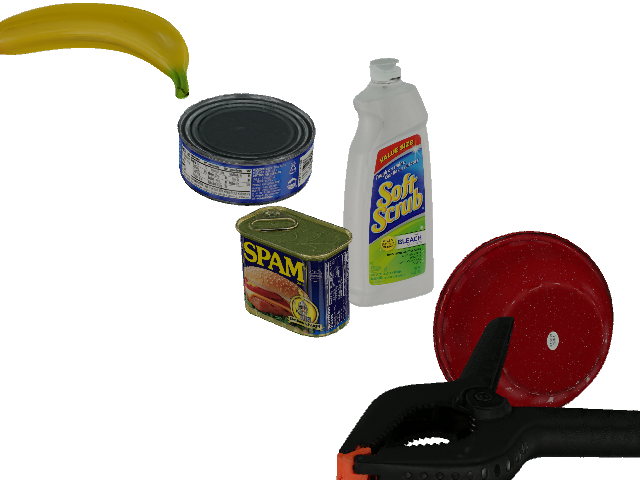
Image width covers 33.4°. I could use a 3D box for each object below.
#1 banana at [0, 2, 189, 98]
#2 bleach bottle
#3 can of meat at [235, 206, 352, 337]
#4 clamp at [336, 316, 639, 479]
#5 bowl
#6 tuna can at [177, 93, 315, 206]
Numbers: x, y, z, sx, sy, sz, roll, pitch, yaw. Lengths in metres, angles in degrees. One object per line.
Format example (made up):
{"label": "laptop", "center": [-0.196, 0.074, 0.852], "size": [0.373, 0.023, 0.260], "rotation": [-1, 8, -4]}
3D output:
{"label": "banana", "center": [-0.185, -0.167, 0.877], "size": [0.198, 0.069, 0.037], "rotation": [13, -39, 18]}
{"label": "bleach bottle", "center": [0.065, -0.061, 1.109], "size": [0.102, 0.251, 0.068], "rotation": [-11, 22, -15]}
{"label": "can of meat", "center": [-0.022, 0.027, 0.915], "size": [0.102, 0.084, 0.057], "rotation": [20, 35, 35]}
{"label": "clamp", "center": [0.091, 0.101, 0.627], "size": [0.209, 0.036, 0.165], "rotation": [-11, 25, -26]}
{"label": "bowl", "center": [0.177, 0.075, 0.871], "size": [0.162, 0.162, 0.055], "rotation": [0, 8, -12]}
{"label": "tuna can", "center": [-0.047, -0.058, 0.671], "size": [0.086, 0.034, 0.086], "rotation": [3, 35, -2]}
